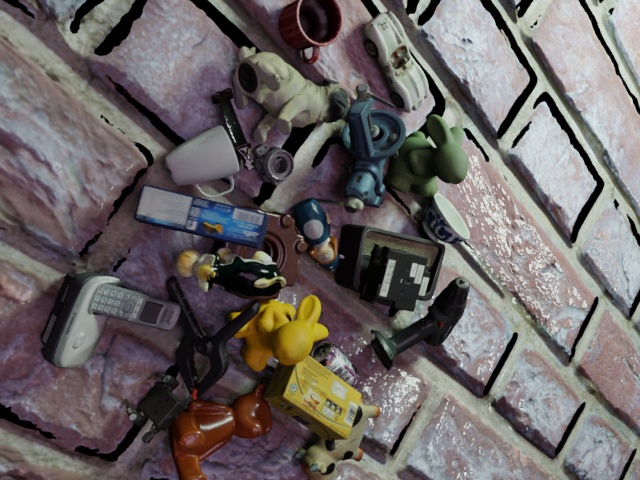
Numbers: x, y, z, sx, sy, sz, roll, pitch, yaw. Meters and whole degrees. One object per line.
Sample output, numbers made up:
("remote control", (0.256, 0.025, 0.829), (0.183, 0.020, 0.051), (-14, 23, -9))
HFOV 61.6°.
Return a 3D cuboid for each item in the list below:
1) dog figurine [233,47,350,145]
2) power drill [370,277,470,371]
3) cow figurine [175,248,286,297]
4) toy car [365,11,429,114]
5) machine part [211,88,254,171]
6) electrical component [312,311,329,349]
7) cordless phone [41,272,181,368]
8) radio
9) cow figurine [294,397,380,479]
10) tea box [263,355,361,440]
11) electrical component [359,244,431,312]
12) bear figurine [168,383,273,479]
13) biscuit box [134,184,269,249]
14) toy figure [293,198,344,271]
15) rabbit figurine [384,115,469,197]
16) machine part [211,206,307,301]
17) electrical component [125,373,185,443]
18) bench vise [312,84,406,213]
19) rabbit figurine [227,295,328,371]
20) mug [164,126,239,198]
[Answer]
("dog figurine", (-0.043, -0.270, 0.944), (0.190, 0.121, 0.172), (-34, 118, -38))
("power drill", (0.207, 0.176, 1.122), (0.207, 0.086, 0.231), (-31, 151, -16))
("cow figurine", (-0.143, 0.056, 0.864), (0.167, 0.098, 0.068), (7, 102, -29))
("toy car", (0.154, -0.347, 1.062), (0.073, 0.056, 0.201), (-42, 116, -19))
("machine part", (-0.142, -0.183, 0.906), (0.039, 0.084, 0.138), (-20, 100, 1))
("electrical component", (-0.026, 0.184, 1.060), (0.094, 0.021, 0.063), (-31, 112, -23))
("cordless phone", (-0.321, 0.135, 0.840), (0.184, 0.089, 0.146), (24, 85, -36))
("radio", (0.146, 0.049, 1.110), (0.229, 0.073, 0.131), (11, 92, -32))
("cow figurine", (0.030, 0.409, 1.095), (0.127, 0.086, 0.195), (27, 86, -37))
("tea box", (-0.011, 0.294, 1.010), (0.169, 0.068, 0.098), (42, 51, -21))
("electrical component", (0.151, 0.076, 1.043), (0.134, 0.058, 0.114), (16, 92, -34))
("bear figurine", (-0.161, 0.337, 0.944), (0.196, 0.132, 0.120), (-4, 107, -25))
("biscuit box", (-0.187, -0.035, 0.864), (0.203, 0.063, 0.059), (14, 85, -12))
("toy figure", (-0.003, -0.003, 1.023), (0.058, 0.064, 0.154), (-49, 120, -51))
("rabbit figurine", (0.236, -0.159, 1.075), (0.121, 0.170, 0.159), (17, 90, -32))
("machine part", (-0.111, 0.025, 0.963), (0.179, 0.056, 0.179), (-6, 101, -29))
("electrical component", (-0.276, 0.275, 0.900), (0.102, 0.078, 0.045), (-44, 141, -12))
("bench vise", (0.082, -0.173, 0.985), (0.223, 0.129, 0.240), (-54, 153, -21))
("rabbit figurine", (-0.062, 0.171, 0.949), (0.162, 0.173, 0.121), (-19, 103, -23))
("mug", (-0.194, -0.120, 0.881), (0.107, 0.081, 0.109), (-21, 115, -15))
